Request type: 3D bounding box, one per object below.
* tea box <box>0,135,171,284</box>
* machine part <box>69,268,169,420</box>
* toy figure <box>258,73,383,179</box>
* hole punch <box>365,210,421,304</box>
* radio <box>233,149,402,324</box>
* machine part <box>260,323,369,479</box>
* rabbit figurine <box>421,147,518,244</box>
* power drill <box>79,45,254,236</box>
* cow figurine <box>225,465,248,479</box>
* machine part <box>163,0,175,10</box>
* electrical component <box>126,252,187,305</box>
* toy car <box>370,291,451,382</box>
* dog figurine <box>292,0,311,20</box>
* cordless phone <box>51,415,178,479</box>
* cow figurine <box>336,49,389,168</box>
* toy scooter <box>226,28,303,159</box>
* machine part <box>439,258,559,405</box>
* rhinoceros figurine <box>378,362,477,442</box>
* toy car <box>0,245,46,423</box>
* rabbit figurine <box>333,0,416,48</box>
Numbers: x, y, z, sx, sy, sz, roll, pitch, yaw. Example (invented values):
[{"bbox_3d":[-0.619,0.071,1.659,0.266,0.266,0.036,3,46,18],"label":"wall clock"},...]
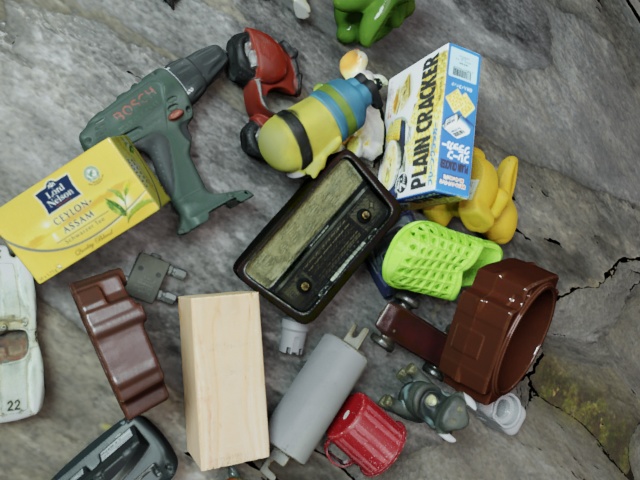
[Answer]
[{"bbox_3d":[-0.274,-0.037,0.623,0.170,0.068,0.098,-32,104,6],"label":"tea box"},{"bbox_3d":[-0.230,0.117,0.617,0.056,0.179,0.179,-23,95,-27],"label":"machine part"},{"bbox_3d":[-0.002,-0.159,0.717,0.180,0.082,0.089,-40,122,-8],"label":"toy figure"},{"bbox_3d":[0.131,0.027,0.834,0.142,0.092,0.115,-31,130,-22],"label":"hole punch"},{"bbox_3d":[-0.002,-0.002,0.755,0.131,0.073,0.229,43,83,-14],"label":"radio"},{"bbox_3d":[-0.007,0.220,0.756,0.079,0.079,0.243,40,73,-16],"label":"machine part"},{"bbox_3d":[0.268,-0.064,0.894,0.173,0.122,0.162,36,63,-32],"label":"rabbit figurine"},{"bbox_3d":[-0.172,-0.125,0.707,0.232,0.086,0.207,-35,104,-20],"label":"power drill"},{"bbox_3d":[-0.066,0.371,0.715,0.195,0.085,0.127,8,89,-21],"label":"cow figurine"},{"bbox_3d":[-0.183,-0.387,0.745,0.084,0.039,0.139,40,70,-25],"label":"machine part"},{"bbox_3d":[-0.226,0.047,0.701,0.094,0.021,0.063,24,77,-20],"label":"electrical component"},{"bbox_3d":[0.152,0.148,0.826,0.202,0.053,0.089,33,89,-34],"label":"toy car"},{"bbox_3d":[-0.029,-0.450,0.795,0.172,0.121,0.190,35,59,-21],"label":"dog figurine"},{"bbox_3d":[-0.226,0.325,0.662,0.146,0.089,0.184,-39,113,-22],"label":"cordless phone"},{"bbox_3d":[0.068,-0.198,0.820,0.098,0.068,0.167,8,85,-46],"label":"cow figurine"},{"bbox_3d":[-0.056,-0.209,0.766,0.135,0.075,0.183,-11,94,-24],"label":"toy scooter"},{"bbox_3d":[0.279,0.136,0.822,0.201,0.087,0.200,-8,116,-49],"label":"machine part"},{"bbox_3d":[0.151,0.237,0.767,0.112,0.190,0.073,39,75,3],"label":"rhinoceros figurine"},{"bbox_3d":[-0.363,0.107,0.618,0.073,0.056,0.201,-6,89,-24],"label":"toy car"},{"bbox_3d":[0.086,-0.365,0.787,0.121,0.170,0.159,48,69,-13],"label":"rabbit figurine"}]
